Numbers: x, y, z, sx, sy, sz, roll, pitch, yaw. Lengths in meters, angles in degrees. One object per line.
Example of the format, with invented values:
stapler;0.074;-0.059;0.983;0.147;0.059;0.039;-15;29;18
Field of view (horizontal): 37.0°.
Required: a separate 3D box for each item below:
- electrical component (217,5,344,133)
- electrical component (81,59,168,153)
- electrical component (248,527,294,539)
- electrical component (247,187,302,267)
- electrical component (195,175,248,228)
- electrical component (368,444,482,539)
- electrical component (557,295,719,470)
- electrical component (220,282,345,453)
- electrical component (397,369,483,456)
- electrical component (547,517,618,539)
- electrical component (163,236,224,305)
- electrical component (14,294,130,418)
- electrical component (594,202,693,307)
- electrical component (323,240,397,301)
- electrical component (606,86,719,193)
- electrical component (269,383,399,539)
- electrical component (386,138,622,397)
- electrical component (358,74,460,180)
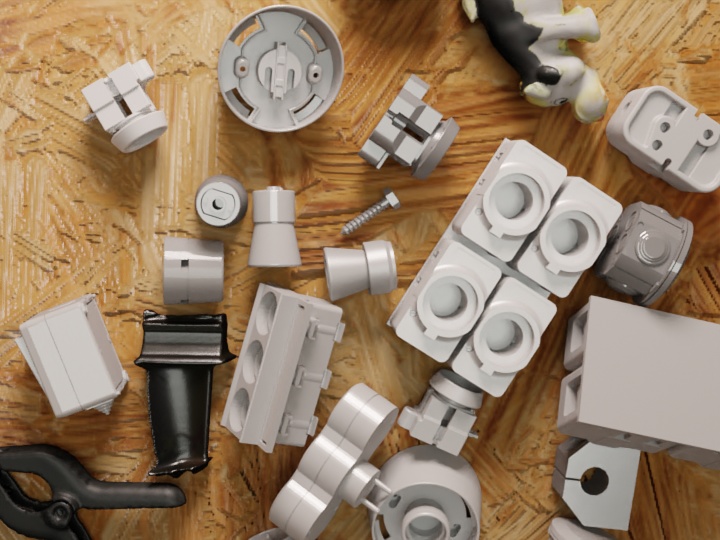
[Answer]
electrical component;-0.065;-0.159;0.851;0.099;0.064;0.099;-3;105;-13
electrical component;-0.185;-0.127;0.857;0.066;0.048;0.055;-31;90;-1
electrical component;-0.049;0.256;0.907;0.079;0.043;0.077;-18;97;-3
electrical component;-0.070;-0.035;0.878;0.044;0.044;0.065;-1;91;-5
electrical component;-0.112;-0.054;0.860;0.044;0.065;0.044;0;96;-5
electrical component;0.056;0.206;0.913;0.099;0.064;0.099;1;108;2
electrical component;0.264;0.099;0.889;0.186;0.060;0.105;13;69;-6
electrical component;-0.062;0.079;0.874;0.063;0.079;0.121;13;95;-30
electrical component;0.073;0.117;0.903;0.066;0.048;0.055;25;101;-7
electrical component;0.191;0.248;0.909;0.080;0.080;0.051;23;98;-7
electrical component;-0.135;0.001;0.870;0.047;0.055;0.055;1;96;-8
electrical component;-0.230;0.075;0.865;0.061;0.061;0.096;-21;97;-2
electrical component;0.234;-0.014;0.886;0.051;0.080;0.080;27;93;-2
electrical component;0.000;0.000;0.885;0.055;0.045;0.045;-8;96;-4
electrical component;0.256;-0.107;0.888;0.095;0.059;0.053;32;92;-7
electrical component;-0.008;0.170;0.885;0.074;0.052;0.138;34;92;17
electrical component;0.119;-0.002;0.887;0.105;0.060;0.186;32;92;-7
electrical component;0.043;-0.110;0.872;0.057;0.058;0.078;34;92;-4
